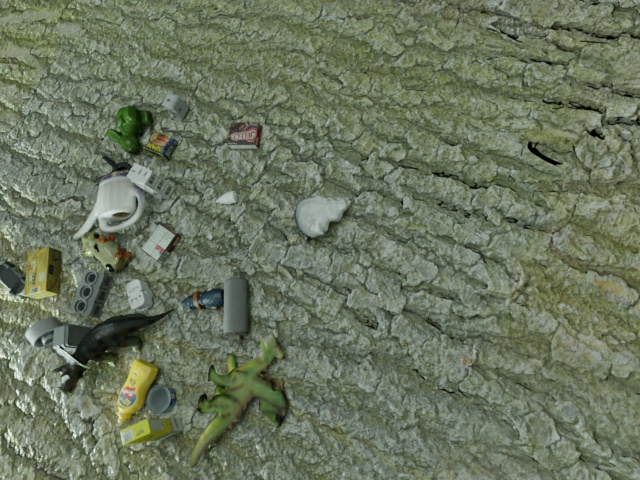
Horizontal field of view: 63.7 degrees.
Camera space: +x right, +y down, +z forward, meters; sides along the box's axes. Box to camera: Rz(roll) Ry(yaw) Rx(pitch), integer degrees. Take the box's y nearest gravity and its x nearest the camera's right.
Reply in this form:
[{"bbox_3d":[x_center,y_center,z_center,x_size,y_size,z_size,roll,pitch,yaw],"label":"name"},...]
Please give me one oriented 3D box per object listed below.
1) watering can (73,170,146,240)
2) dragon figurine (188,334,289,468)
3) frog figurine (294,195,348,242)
[{"bbox_3d":[-0.775,-0.128,1.882,0.346,0.103,0.228,-14,70,21],"label":"watering can"},{"bbox_3d":[-0.212,0.470,1.488,0.243,0.120,0.415,11,76,13],"label":"dragon figurine"},{"bbox_3d":[0.005,-0.081,1.606,0.158,0.120,0.141,-20,47,23],"label":"frog figurine"}]
